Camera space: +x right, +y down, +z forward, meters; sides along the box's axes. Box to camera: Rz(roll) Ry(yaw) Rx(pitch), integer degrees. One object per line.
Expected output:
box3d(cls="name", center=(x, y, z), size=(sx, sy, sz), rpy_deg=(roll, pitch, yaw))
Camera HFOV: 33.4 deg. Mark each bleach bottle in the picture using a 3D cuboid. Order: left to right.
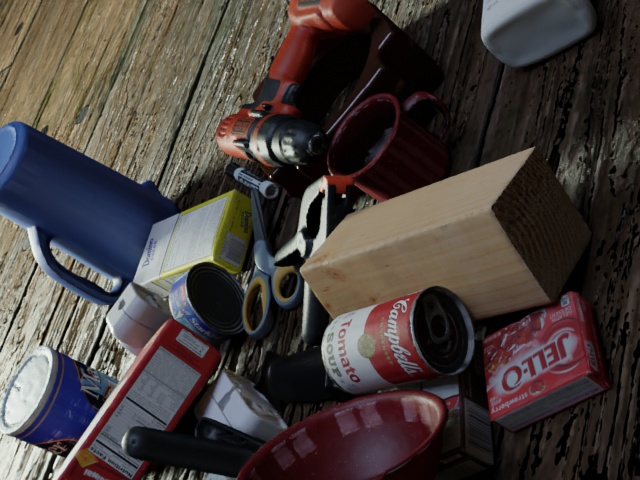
box3d(cls="bleach bottle", center=(0.207, -0.281, 1.011), size=(0.103, 0.068, 0.250), rpy_deg=(-25, 42, 39))

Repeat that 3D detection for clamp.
box3d(cls="clamp", center=(-0.041, 0.184, 0.878), size=(0.164, 0.210, 0.036), rpy_deg=(23, -99, -80))
box3d(cls="clamp", center=(-0.007, 0.001, 1.008), size=(0.120, 0.039, 0.172), rpy_deg=(53, 137, 45))

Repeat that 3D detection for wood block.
box3d(cls="wood block", center=(0.097, 0.012, 0.856), size=(0.207, 0.090, 0.090), rpy_deg=(-20, 22, 45))

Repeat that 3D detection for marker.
box3d(cls="marker", center=(-0.082, -0.071, 1.260), size=(0.020, 0.020, 0.121), rpy_deg=(-58, 32, -1))

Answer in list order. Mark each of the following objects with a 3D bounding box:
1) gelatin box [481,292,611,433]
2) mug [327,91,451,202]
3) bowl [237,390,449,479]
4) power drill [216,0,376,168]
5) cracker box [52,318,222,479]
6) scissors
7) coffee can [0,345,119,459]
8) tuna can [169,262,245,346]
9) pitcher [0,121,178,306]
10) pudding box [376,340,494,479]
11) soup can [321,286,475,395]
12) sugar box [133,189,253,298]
box3d(cls="gelatin box", center=(0.162, 0.089, 0.778), size=(0.089, 0.030, 0.073), rpy_deg=(-34, 39, 33))
box3d(cls="mug", center=(0.075, -0.087, 1.001), size=(0.117, 0.081, 0.093), rpy_deg=(-50, 32, 12))
box3d(cls="bowl", center=(0.023, 0.168, 0.760), size=(0.162, 0.055, 0.162), rpy_deg=(-20, 11, 4))
box3d(cls="power drill", center=(-0.019, -0.159, 1.053), size=(0.185, 0.057, 0.187), rpy_deg=(15, 75, 57))
box3d(cls="cracker box", center=(-0.192, 0.195, 1.043), size=(0.213, 0.072, 0.164), rpy_deg=(-57, 6, -26))
box3d(cls="scissors", center=(-0.048, 0.010, 1.138), size=(0.096, 0.016, 0.201), rpy_deg=(-24, 48, 36))
box3d(cls="coffee can", center=(-0.262, 0.189, 1.165), size=(0.103, 0.140, 0.103), rpy_deg=(-34, 39, 33))
box3d(cls="tuna can", center=(-0.117, 0.068, 1.124), size=(0.034, 0.086, 0.086), rpy_deg=(-35, 38, 33))
box3d(cls="pitcher", center=(-0.307, -0.036, 1.325), size=(0.145, 0.242, 0.149), rpy_deg=(-49, 39, 11))
box3d(cls="pudding box", center=(0.087, 0.136, 0.833), size=(0.090, 0.039, 0.113), rpy_deg=(-33, 37, 35))
box3d(cls="soup can", center=(0.059, 0.079, 0.820), size=(0.102, 0.068, 0.068), rpy_deg=(-21, 47, 45))
box3d(cls="sugar box", center=(-0.148, 0.009, 1.257), size=(0.177, 0.048, 0.093), rpy_deg=(-20, 47, 49))
